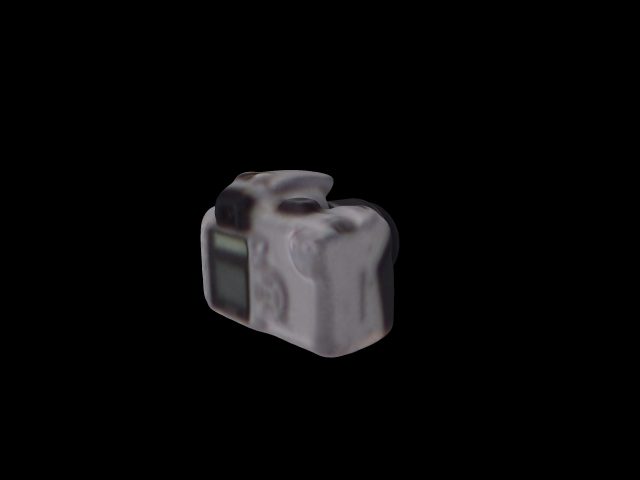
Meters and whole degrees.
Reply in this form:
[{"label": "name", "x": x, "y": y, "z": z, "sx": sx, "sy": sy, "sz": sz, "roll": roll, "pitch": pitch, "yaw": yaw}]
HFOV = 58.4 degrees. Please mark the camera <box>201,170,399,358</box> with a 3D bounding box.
[{"label": "camera", "x": 0.004, "y": 0.001, "z": 0.400, "sx": 0.137, "sy": 0.101, "sz": 0.142, "roll": -11, "pitch": 16, "yaw": -41}]
